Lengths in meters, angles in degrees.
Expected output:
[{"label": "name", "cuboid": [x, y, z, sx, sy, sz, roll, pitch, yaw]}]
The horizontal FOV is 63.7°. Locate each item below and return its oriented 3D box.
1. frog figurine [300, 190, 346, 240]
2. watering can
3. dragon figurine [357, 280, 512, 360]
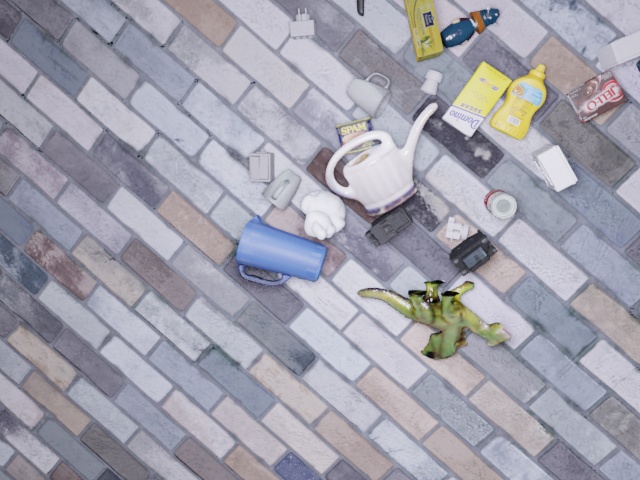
[{"label": "frog figurine", "cuboid": [0.004, -0.071, 1.410, 0.137, 0.161, 0.122, 45, 103, -1]}, {"label": "watering can", "cuboid": [0.188, -0.199, 1.364, 0.346, 0.106, 0.221, -27, 114, 12]}, {"label": "dragon figurine", "cuboid": [0.319, 0.236, 1.448, 0.410, 0.124, 0.239, -2, 108, 18]}]
